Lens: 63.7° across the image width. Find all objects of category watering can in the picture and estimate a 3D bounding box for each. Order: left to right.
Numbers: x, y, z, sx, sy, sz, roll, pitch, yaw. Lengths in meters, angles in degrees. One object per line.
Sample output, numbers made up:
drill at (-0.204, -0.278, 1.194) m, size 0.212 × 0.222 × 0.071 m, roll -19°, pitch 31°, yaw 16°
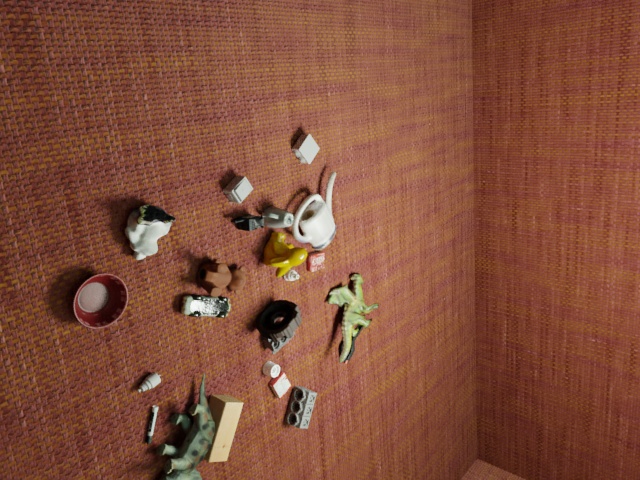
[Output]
watering can at (0.007, -0.108, 2.145) m, size 0.354 × 0.104 × 0.220 m, roll -52°, pitch 132°, yaw -30°

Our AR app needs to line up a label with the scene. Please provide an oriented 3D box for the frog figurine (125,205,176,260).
frog figurine at (-0.527, -0.023, 1.570) m, size 0.139 × 0.124 × 0.156 m, roll -27°, pitch 153°, yaw -53°

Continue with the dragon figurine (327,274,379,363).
dragon figurine at (0.119, 0.322, 2.347) m, size 0.241 × 0.121 × 0.419 m, roll 44°, pitch 54°, yaw -14°
